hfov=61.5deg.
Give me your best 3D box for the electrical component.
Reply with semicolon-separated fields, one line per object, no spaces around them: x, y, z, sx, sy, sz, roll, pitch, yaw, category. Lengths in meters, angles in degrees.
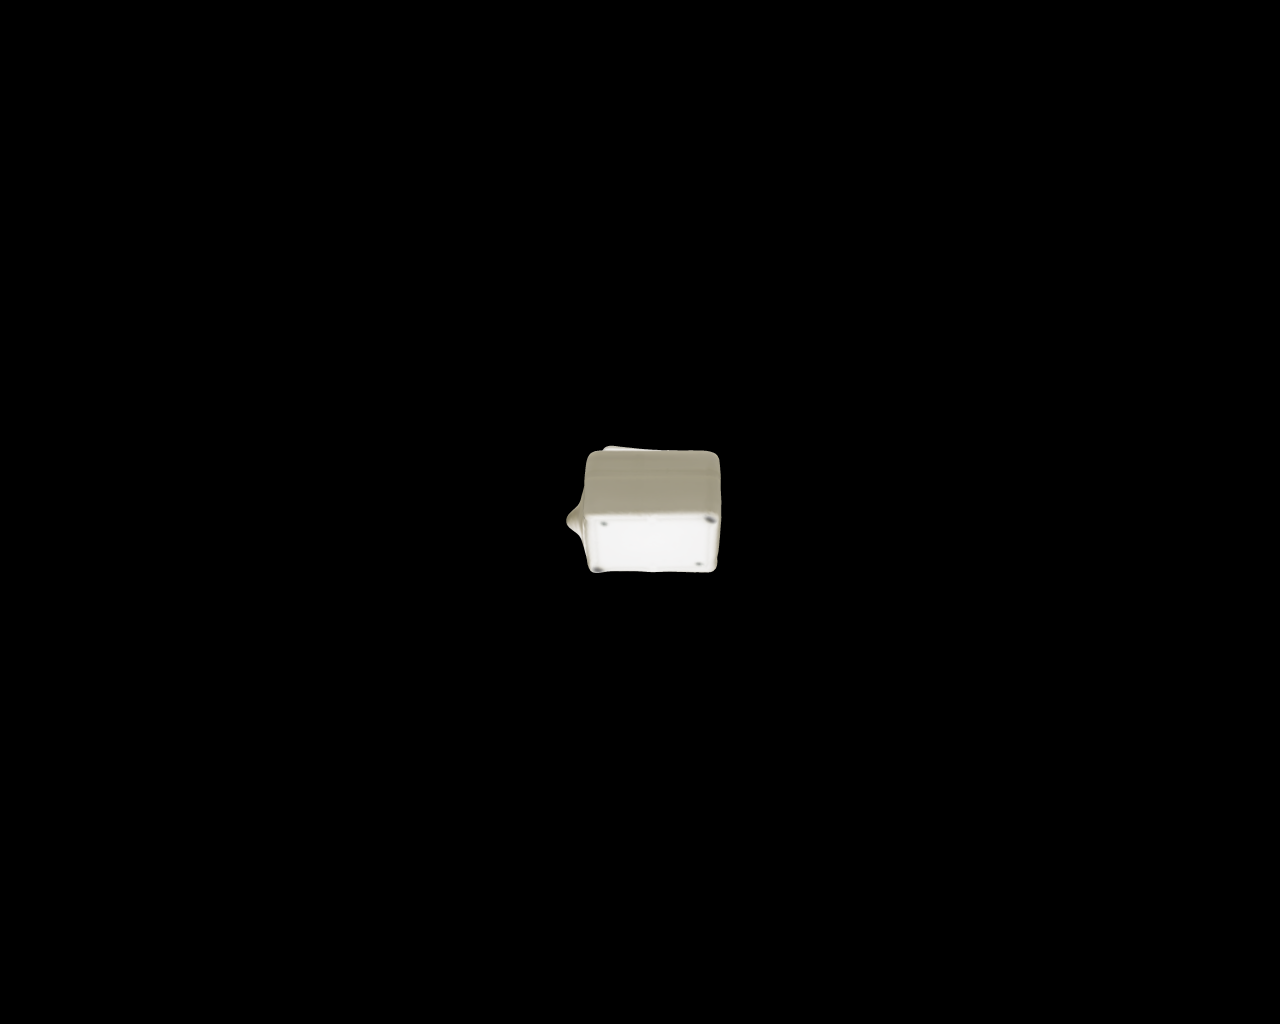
0.001;-0.003;0.650;0.096;0.061;0.061;0;-39;0;electrical component
